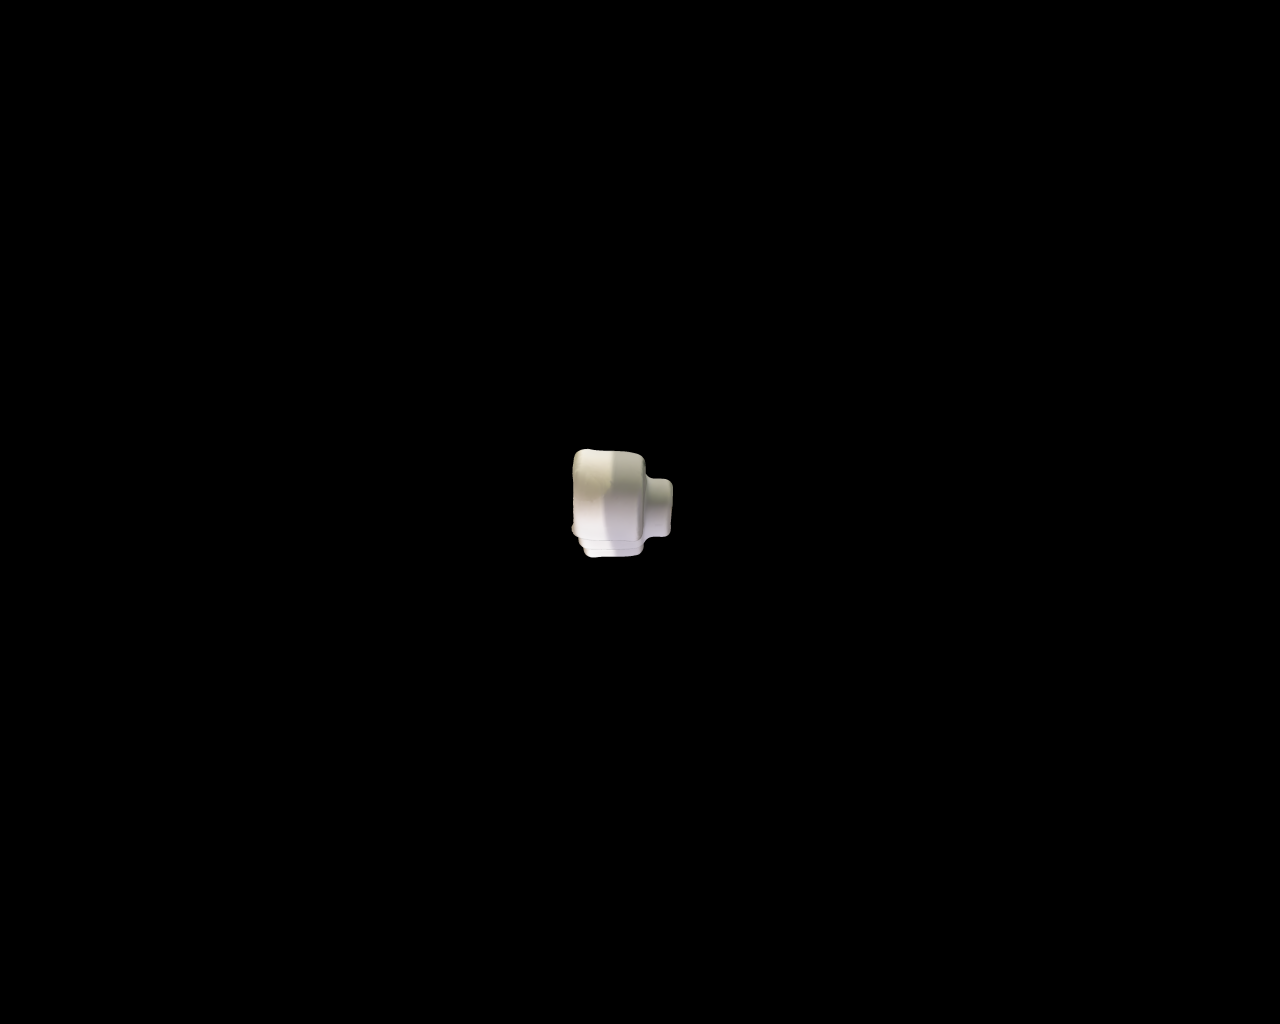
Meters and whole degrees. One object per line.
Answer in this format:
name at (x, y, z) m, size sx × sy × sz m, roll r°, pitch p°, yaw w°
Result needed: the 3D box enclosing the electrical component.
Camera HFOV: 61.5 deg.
electrical component at (0.001, -0.003, 0.650) m, size 0.074 × 0.052 × 0.138 m, roll 0°, pitch -9°, yaw 0°
